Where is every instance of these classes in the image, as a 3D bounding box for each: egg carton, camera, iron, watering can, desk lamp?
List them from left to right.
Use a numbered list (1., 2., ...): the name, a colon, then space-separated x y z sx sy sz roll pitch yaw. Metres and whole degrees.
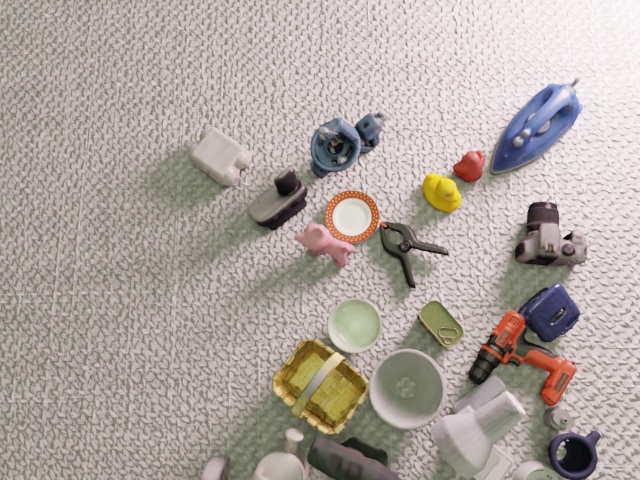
1. egg carton: -0.244 -0.203 1.394 0.150 0.069 0.107 35 83 11
2. watering can: -0.082 0.474 1.168 0.101 0.194 0.173 -2 77 5
3. desk lamp: 0.321 0.366 1.150 0.203 0.213 0.118 -39 77 -4
4. iron: 0.494 -0.262 1.310 0.118 0.141 0.258 43 84 12
5. camera: 0.516 -0.015 1.275 0.143 0.101 0.137 3 78 6

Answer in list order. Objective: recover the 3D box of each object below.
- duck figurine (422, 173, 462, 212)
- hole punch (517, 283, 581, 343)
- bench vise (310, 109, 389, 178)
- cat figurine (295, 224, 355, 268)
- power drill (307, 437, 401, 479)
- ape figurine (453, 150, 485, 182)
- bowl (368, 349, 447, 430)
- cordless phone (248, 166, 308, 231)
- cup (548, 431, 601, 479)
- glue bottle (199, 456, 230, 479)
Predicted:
1. duck figurine: 0.285 -0.118 1.324 0.077 0.086 0.104 -42 78 -5
2. hole punch: 0.504 0.159 1.243 0.109 0.091 0.101 -41 78 -5
3. bench vise: 0.056 -0.248 1.302 0.121 0.220 0.207 37 83 11
4. cat figurine: 0.012 0.005 1.303 0.127 0.118 0.067 23 81 9
5. power drill: 0.090 0.460 1.150 0.229 0.208 0.076 20 80 9
6. ape figurine: 0.350 -0.179 1.329 0.078 0.092 0.076 -11 77 2
7. bowl: 0.187 0.323 1.241 0.167 0.075 0.167 -1 78 4
8. cordless phone: -0.103 -0.104 1.301 0.147 0.185 0.094 -42 77 -5
9. cup: 0.518 0.432 1.180 0.118 0.095 0.091 -40 77 -4
10. glue bottle: -0.225 0.498 1.185 0.037 0.173 0.078 1 78 5
